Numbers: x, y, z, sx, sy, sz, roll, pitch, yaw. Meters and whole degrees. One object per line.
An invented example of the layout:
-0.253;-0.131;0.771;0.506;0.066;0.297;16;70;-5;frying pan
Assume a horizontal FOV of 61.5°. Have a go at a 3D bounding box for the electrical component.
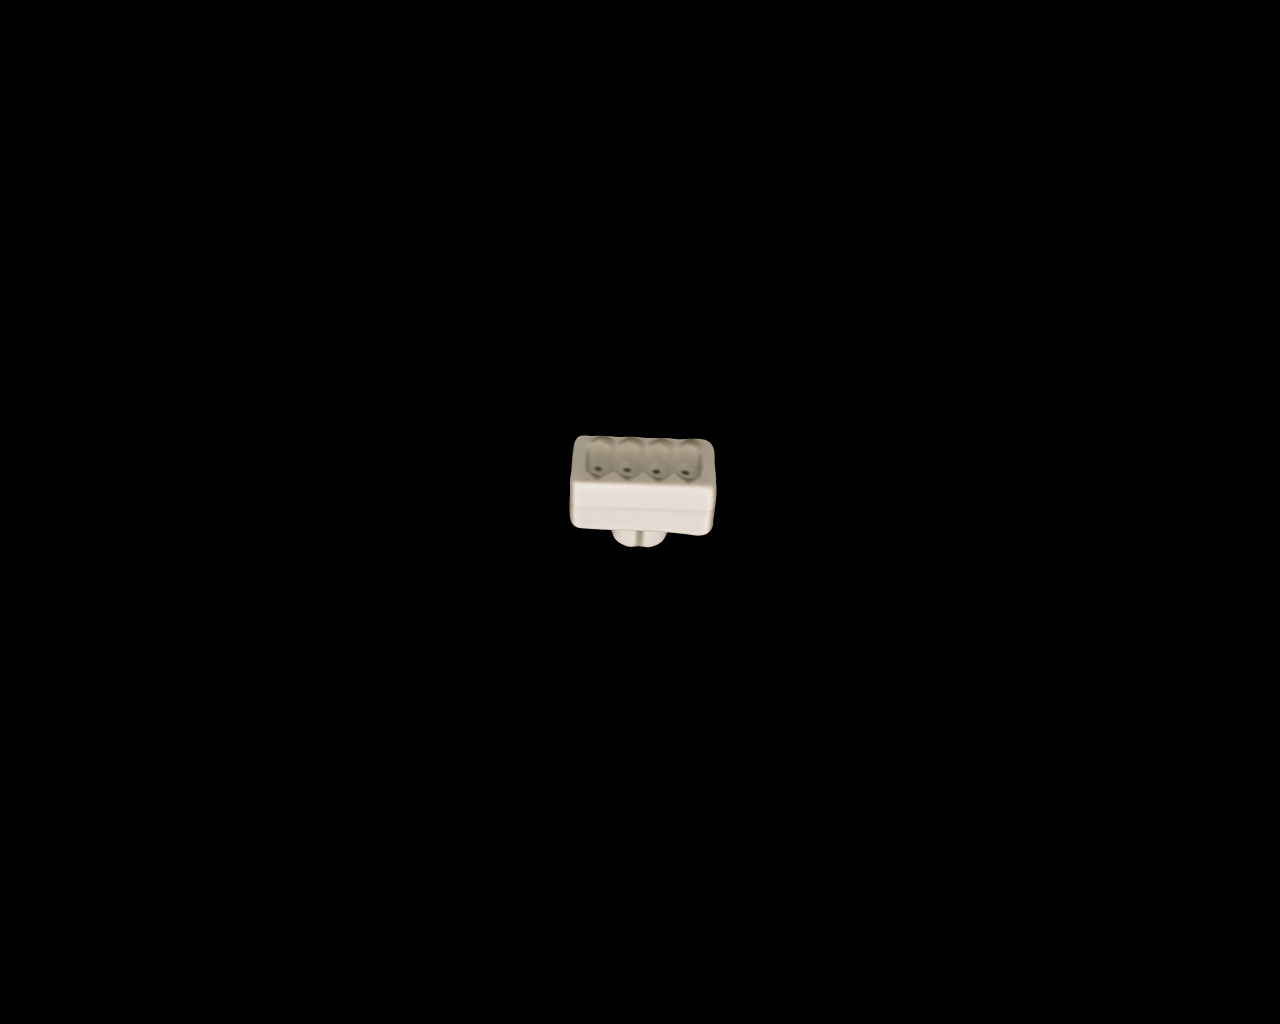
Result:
0.001;-0.003;0.650;0.083;0.075;0.047;2;40;-2;electrical component
